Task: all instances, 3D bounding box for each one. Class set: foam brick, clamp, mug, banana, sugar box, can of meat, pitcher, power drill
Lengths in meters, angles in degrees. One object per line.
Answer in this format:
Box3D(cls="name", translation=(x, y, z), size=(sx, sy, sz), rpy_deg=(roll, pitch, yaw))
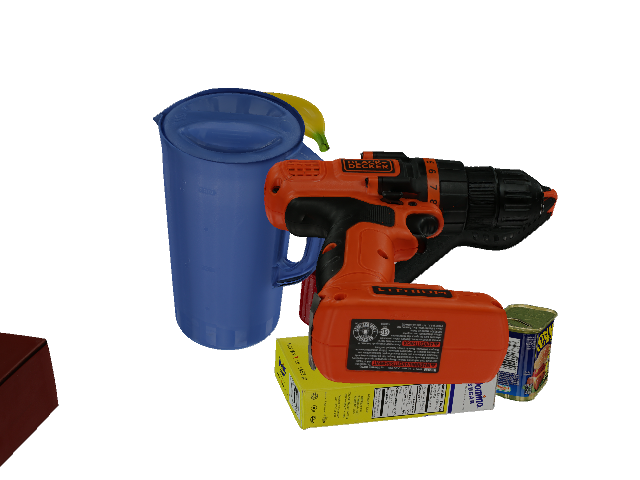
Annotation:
Box3D(cls="foam brick", translation=(-0.210, 0.099, 0.668), size=(0.053, 0.051, 0.078), rpy_deg=(6, 29, 21))
Box3D(cls="clamp", translation=(0.134, -0.018, 1.052), size=(0.210, 0.164, 0.036), rpy_deg=(-2, -40, -6))
Box3D(cls="mug", translation=(0.023, 0.079, 1.513), size=(0.117, 0.081, 0.093), rpy_deg=(17, 23, 27))
Box3D(cls="banana", translation=(-0.077, -0.145, 1.235), size=(0.198, 0.037, 0.069), rpy_deg=(8, 41, 16))
Box3D(cls="sugar box", translation=(0.056, 0.116, 0.932), size=(0.176, 0.048, 0.093), rpy_deg=(-6, 26, -15))
Box3D(cls="can of meat", translation=(0.224, 0.124, 1.187), size=(0.058, 0.084, 0.102), rpy_deg=(9, 12, 24))
Box3D(cls="pitcher", translation=(-0.078, -0.011, 1.028), size=(0.144, 0.243, 0.149), rpy_deg=(-8, 39, -16))
Box3D(cls="power drill", translation=(0.059, 0.008, 0.641), size=(0.184, 0.057, 0.187), rpy_deg=(-1, 31, -3))
